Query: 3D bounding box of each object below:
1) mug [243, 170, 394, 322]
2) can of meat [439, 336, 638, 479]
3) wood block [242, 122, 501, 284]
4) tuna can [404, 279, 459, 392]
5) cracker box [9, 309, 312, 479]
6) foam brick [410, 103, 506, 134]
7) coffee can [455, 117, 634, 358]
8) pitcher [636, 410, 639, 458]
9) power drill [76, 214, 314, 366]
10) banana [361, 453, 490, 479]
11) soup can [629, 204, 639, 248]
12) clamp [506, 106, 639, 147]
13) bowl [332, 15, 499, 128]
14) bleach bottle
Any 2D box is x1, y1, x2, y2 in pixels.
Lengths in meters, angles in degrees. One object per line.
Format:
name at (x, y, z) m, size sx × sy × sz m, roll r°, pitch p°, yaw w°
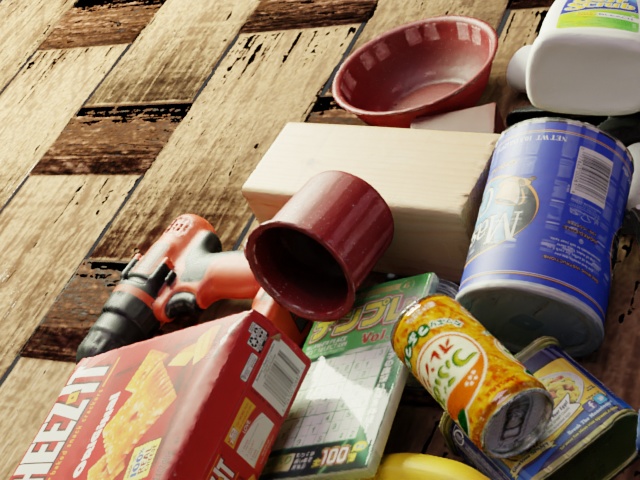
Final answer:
mug at (-0.005, 0.001, 0.812) m, size 0.117 × 0.093 × 0.081 m, roll -1°, pitch 36°, yaw 38°
can of meat at (0.144, 0.124, 0.687) m, size 0.102 × 0.057 × 0.084 m, roll -35°, pitch 42°, yaw -11°
wood block at (0.053, -0.033, 0.883) m, size 0.206 × 0.090 × 0.090 m, roll 8°, pitch 52°, yaw 35°
tuna can at (0.078, 0.070, 0.800) m, size 0.086 × 0.033 × 0.086 m, roll -15°, pitch 41°, yaw 13°
cracker box at (-0.126, 0.145, 0.749) m, size 0.214 × 0.072 × 0.164 m, roll -18°, pitch 35°, yaw 42°
foam brick at (0.121, -0.077, 0.923) m, size 0.078 × 0.051 × 0.053 m, roll -8°, pitch 44°, yaw 21°
coffee can at (0.160, -0.001, 0.757) m, size 0.103 × 0.102 × 0.140 m, roll 2°, pitch 59°, yaw 30°
pitcher at (0.288, 0.119, 0.513) m, size 0.144 × 0.149 × 0.243 m, roll -2°, pitch 39°, yaw -30°
power drill at (-0.096, 0.054, 0.893) m, size 0.188 × 0.057 × 0.184 m, roll 7°, pitch 49°, yaw 34°
banana at (0.026, 0.176, 0.696) m, size 0.198 × 0.037 × 0.069 m, roll -27°, pitch 58°, yaw 20°
soup can at (0.279, -0.010, 0.751) m, size 0.102 × 0.068 × 0.068 m, roll -21°, pitch 40°, yaw 8°
clamp at (0.245, -0.092, 0.881) m, size 0.171 × 0.039 × 0.120 m, roll -16°, pitch 41°, yaw 12°
bowl at (0.096, -0.145, 1.004) m, size 0.162 × 0.055 × 0.162 m, roll -17°, pitch 36°, yaw 12°
bleach bottle at (0.238, -0.187, 0.937) m, size 0.102 × 0.068 × 0.250 m, roll 6°, pitch 30°, yaw 10°
